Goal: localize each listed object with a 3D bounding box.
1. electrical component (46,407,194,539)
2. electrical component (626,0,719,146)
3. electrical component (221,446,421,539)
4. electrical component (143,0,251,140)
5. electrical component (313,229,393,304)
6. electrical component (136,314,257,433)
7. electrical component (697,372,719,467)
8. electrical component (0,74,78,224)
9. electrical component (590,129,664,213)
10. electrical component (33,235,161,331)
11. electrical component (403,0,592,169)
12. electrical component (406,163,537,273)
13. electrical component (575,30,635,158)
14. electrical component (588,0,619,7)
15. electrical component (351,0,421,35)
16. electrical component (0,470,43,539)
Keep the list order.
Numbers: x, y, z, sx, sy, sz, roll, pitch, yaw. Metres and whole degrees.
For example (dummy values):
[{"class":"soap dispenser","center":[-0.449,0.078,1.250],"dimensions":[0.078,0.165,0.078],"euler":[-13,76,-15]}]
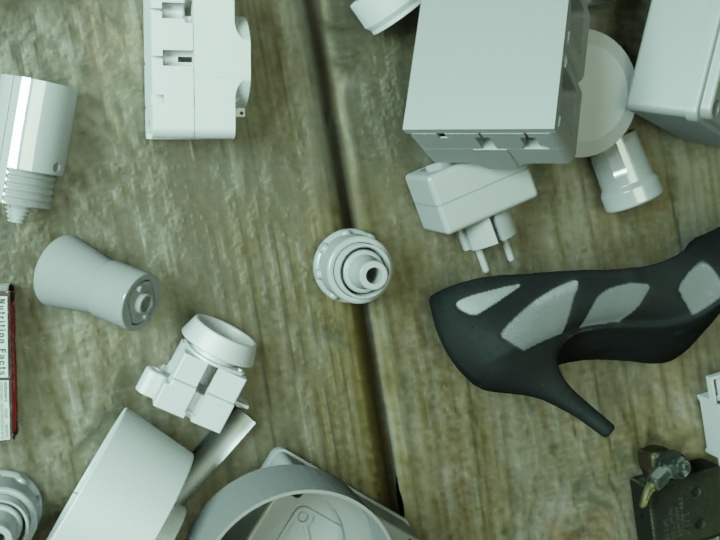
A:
[{"class":"electrical component","center":[-0.135,0.140,0.614],"dimensions":[0.060,0.108,0.108],"euler":[31,87,-9]},{"class":"electrical component","center":[0.227,-0.140,0.691],"dimensions":[0.109,0.056,0.108],"euler":[10,94,-53]},{"class":"electrical component","center":[-0.033,0.186,0.678],"dimensions":[0.109,0.056,0.108],"euler":[33,87,-17]},{"class":"electrical component","center":[-0.096,-0.122,0.629],"dimensions":[0.056,0.050,0.089],"euler":[-2,97,-16]},{"class":"electrical component","center":[0.000,0.000,0.664],"dimensions":[0.048,0.062,0.048],"euler":[-2,97,-16]},{"class":"electrical component","center":[-0.094,0.061,0.654],"dimensions":[0.066,0.048,0.055],"euler":[26,96,-17]},{"class":"electrical component","center":[0.313,0.100,0.763],"dimensions":[0.121,0.063,0.078],"euler":[-14,100,-14]},{"class":"electrical component","center":[-0.189,-0.067,0.613],"dimensions":[0.043,0.043,0.081],"euler":[10,93,-17]},{"class":"electrical component","center":[0.176,-0.066,0.719],"dimensions":[0.040,0.040,0.046],"euler":[-24,97,-12]},{"class":"electrical component","center":[-0.148,0.010,0.617],"dimensions":[0.065,0.044,0.044],"euler":[19,91,24]},{"class":"electrical component","center":[0.086,-0.141,0.638],"dimensions":[0.089,0.062,0.150],"euler":[3,76,23]},{"class":"electrical component","center":[0.077,-0.037,0.689],"dimensions":[0.066,0.047,0.076],"euler":[-24,102,-12]},{"class":"electrical component","center":[0.133,-0.113,0.694],"dimensions":[0.080,0.051,0.080],"euler":[-2,97,-15]},{"class":"electrical component","center":[0.149,-0.203,0.692],"dimensions":[0.066,0.048,0.055],"euler":[3,88,-16]},{"class":"electrical component","center":[0.009,-0.178,0.655],"dimensions":[0.045,0.045,0.055],"euler":[-39,105,-8]},{"class":"electrical component","center":[-0.209,0.146,0.621],"dimensions":[0.048,0.062,0.048],"euler":[-2,97,-16]}]
